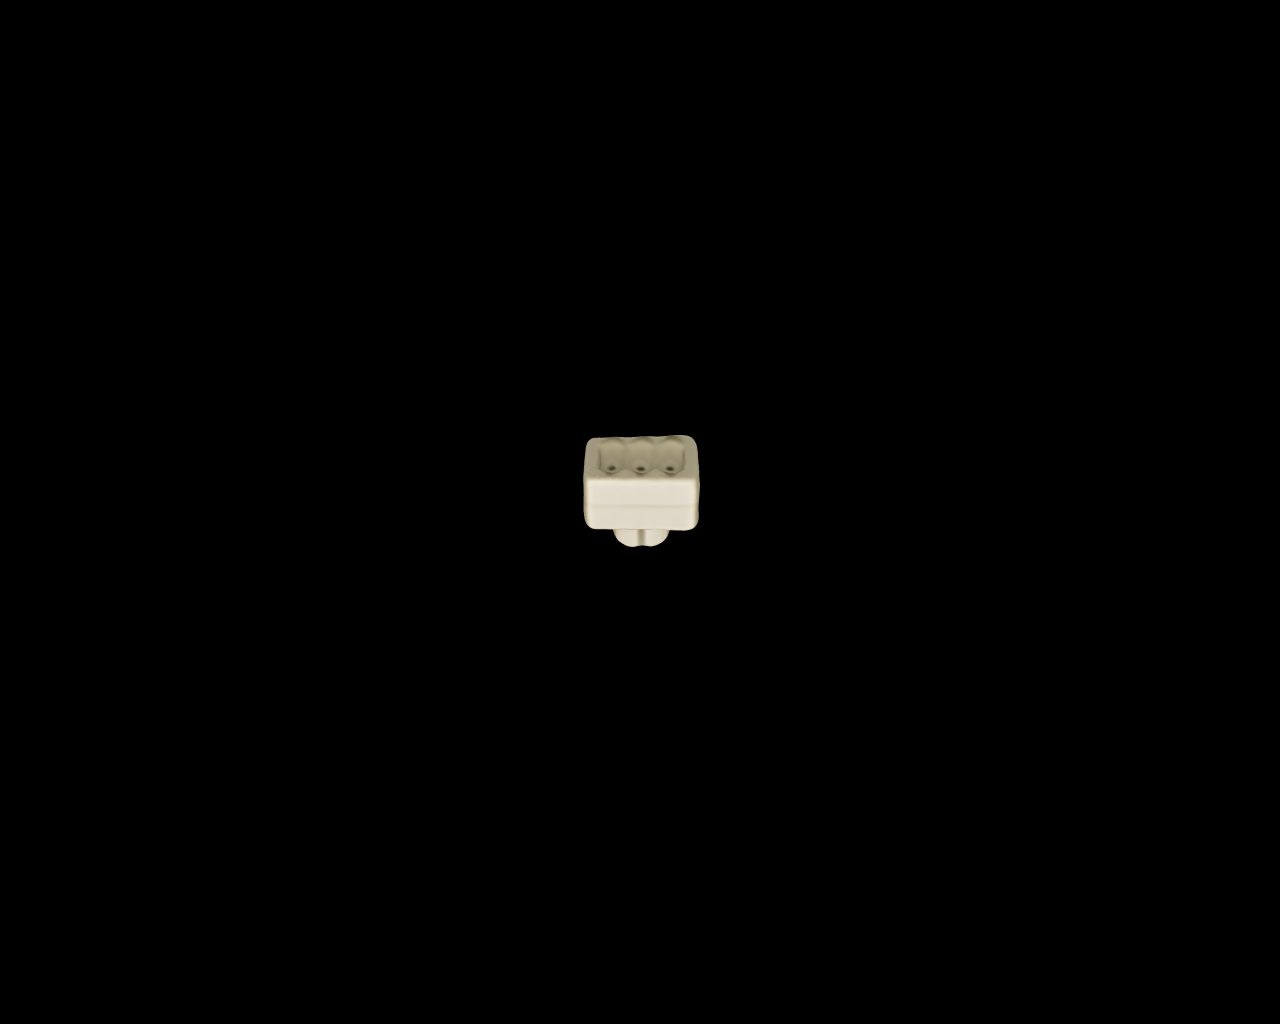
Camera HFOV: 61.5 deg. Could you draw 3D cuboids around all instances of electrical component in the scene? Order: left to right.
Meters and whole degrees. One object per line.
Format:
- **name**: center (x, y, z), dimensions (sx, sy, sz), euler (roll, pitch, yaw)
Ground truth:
- **electrical component**: center (0.001, -0.003, 0.650), dimensions (0.066, 0.076, 0.047), euler (0, 37, 0)
